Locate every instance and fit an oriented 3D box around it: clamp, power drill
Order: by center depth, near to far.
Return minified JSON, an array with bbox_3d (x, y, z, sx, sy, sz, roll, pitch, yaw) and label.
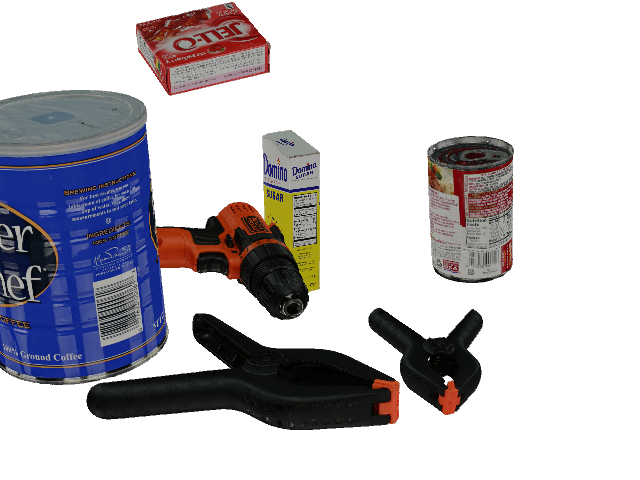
[{"bbox_3d":[-0.042,0.097,0.781,0.210,0.036,0.164,4,19,15],"label":"clamp"},{"bbox_3d":[-0.116,0.023,0.946,0.187,0.057,0.185,-2,24,-20],"label":"power drill"},{"bbox_3d":[0.125,0.113,1.070,0.120,0.039,0.171,-8,30,-10],"label":"clamp"}]

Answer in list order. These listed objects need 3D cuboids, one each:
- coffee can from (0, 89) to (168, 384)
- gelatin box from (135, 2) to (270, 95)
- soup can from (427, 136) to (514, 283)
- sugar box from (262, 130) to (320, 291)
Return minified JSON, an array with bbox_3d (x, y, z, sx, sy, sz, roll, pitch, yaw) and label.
[{"bbox_3d":[-0.143,-0.004,0.606,0.103,0.140,0.103,-2,23,1],"label":"coffee can"},{"bbox_3d":[-0.094,-0.155,0.854,0.089,0.030,0.073,-17,45,-19],"label":"gelatin box"},{"bbox_3d":[0.122,-0.025,0.861,0.068,0.102,0.068,-4,25,2],"label":"soup can"},{"bbox_3d":[-0.035,-0.033,1.268,0.048,0.176,0.093,-12,26,-20],"label":"sugar box"}]
